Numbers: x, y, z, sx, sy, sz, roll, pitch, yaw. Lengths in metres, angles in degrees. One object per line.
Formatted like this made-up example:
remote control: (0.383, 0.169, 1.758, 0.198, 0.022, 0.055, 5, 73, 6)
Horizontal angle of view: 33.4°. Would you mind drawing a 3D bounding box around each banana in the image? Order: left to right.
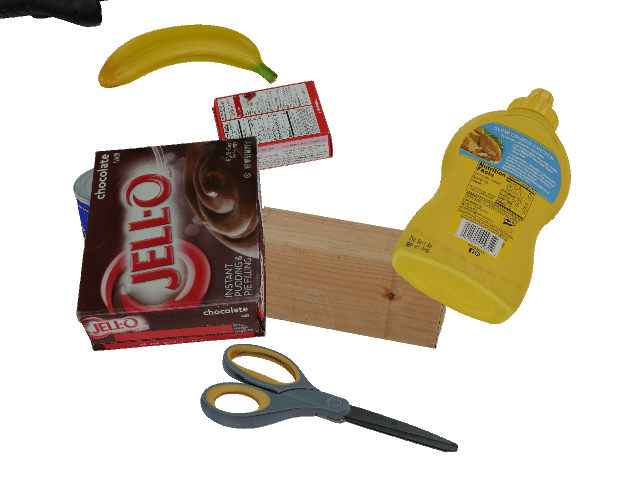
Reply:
banana: (-0.138, -0.188, 1.080, 0.197, 0.070, 0.037, -9, -39, -31)

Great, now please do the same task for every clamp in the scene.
clamp: (-0.196, -0.188, 0.799, 0.172, 0.039, 0.120, 12, 24, 28)

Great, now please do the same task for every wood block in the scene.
wood block: (0.027, 0.036, 1.091, 0.206, 0.091, 0.090, 10, 22, 10)

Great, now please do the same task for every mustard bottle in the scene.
mustard bottle: (0.132, -0.039, 0.793, 0.096, 0.191, 0.058, 28, -26, 3)

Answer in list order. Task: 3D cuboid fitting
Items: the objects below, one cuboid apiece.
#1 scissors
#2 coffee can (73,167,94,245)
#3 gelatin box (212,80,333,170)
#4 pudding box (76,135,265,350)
scissors: (-0.006, 0.134, 0.805, 0.202, 0.016, 0.096, 25, 40, 31)
coffee can: (-0.172, 0.005, 1.015, 0.103, 0.140, 0.103, -4, 27, 2)
gelatin box: (-0.040, -0.092, 0.878, 0.089, 0.030, 0.073, -11, 45, -5)
pudding box: (-0.075, 0.000, 0.556, 0.090, 0.113, 0.039, -5, -41, 1)
